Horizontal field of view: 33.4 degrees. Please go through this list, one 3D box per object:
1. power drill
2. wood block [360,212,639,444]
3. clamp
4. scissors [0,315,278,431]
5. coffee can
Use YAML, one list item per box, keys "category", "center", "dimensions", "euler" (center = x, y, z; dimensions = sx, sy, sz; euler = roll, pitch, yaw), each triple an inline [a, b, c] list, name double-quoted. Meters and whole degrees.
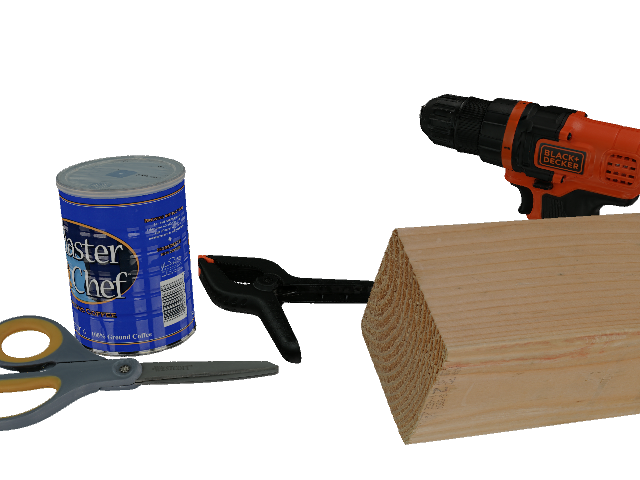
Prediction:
- category: "power drill"
  center: [0.158, -0.015, 0.819]
  dimensions: [0.185, 0.188, 0.057]
  euler: [16, 34, 25]
- category: "wood block"
  center: [0.140, 0.048, 0.624]
  dimensions: [0.205, 0.091, 0.090]
  euler: [-4, -43, -19]
- category: "clamp"
  center: [-0.058, 0.063, 1.165]
  dimensions: [0.210, 0.036, 0.164]
  euler: [16, 31, 25]
- category: "scissors"
  center: [-0.135, 0.073, 0.688]
  dimensions: [0.201, 0.016, 0.096]
  euler: [-13, 45, -8]
- category: "coffee can"
  center: [-0.158, 0.010, 0.877]
  dimensions: [0.103, 0.140, 0.103]
  euler: [-2, 19, 0]
